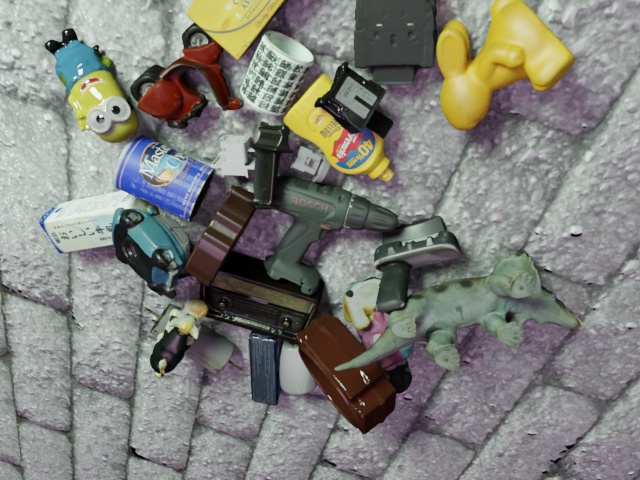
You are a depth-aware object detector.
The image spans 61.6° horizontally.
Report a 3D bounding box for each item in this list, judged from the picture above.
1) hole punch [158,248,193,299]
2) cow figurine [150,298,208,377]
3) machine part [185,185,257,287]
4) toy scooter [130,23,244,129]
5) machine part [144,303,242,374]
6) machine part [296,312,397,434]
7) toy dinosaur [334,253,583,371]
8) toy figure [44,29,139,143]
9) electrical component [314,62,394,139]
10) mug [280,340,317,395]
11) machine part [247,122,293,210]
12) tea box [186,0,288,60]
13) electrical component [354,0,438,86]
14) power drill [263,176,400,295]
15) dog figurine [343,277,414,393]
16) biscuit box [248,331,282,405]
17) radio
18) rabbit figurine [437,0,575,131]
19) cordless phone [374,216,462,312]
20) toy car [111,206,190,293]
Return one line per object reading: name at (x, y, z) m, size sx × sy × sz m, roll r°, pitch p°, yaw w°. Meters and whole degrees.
hole punch at (-0.303, 0.041, 1.043) m, size 0.116 × 0.092 × 0.142 m, roll 8°, pitch 135°, yaw 47°
cow figurine at (-0.275, 0.186, 1.030) m, size 0.068 × 0.098 × 0.167 m, roll 29°, pitch 122°, yaw -9°
machine part at (-0.168, -0.008, 0.924) m, size 0.056 × 0.179 × 0.179 m, roll 30°, pitch 124°, yaw -7°
toy scooter at (-0.197, -0.233, 0.836) m, size 0.184 × 0.075 × 0.135 m, roll -33°, pitch 111°, yaw 24°
machine part at (-0.270, 0.210, 1.144) m, size 0.243 × 0.079 × 0.079 m, roll 35°, pitch 123°, yaw -12°
machine part at (0.046, 0.250, 1.000) m, size 0.202 × 0.087 × 0.200 m, roll 48°, pitch 163°, yaw 28°
toy dinosaur at (0.218, 0.119, 0.881) m, size 0.405 × 0.192 × 0.131 m, roll -12°, pitch 93°, yaw 4°
toy figure at (-0.354, -0.239, 0.849) m, size 0.082 × 0.089 × 0.180 m, roll -35°, pitch 88°, yaw 17°
electrical component at (0.059, -0.191, 0.779) m, size 0.119 × 0.048 × 0.075 m, roll 36°, pitch 87°, yaw -15°
mug at (-0.037, 0.258, 1.126) m, size 0.110 × 0.081 × 0.107 m, roll -3°, pitch 114°, yaw 12°
machine part at (-0.081, -0.115, 0.857) m, size 0.084 × 0.039 × 0.138 m, roll 21°, pitch 106°, yaw 42°
tea box at (-0.094, -0.348, 0.740) m, size 0.098 × 0.068 × 0.169 m, roll 38°, pitch 124°, yaw -15°
electrical component at (0.105, -0.285, 0.746) m, size 0.115 × 0.058 × 0.134 m, roll 3°, pitch 123°, yaw 13°
power drill at (-0.002, -0.003, 0.944) m, size 0.232 × 0.086 × 0.207 m, roll 23°, pitch 129°, yaw -2°
dog figurine at (0.115, 0.192, 1.034) m, size 0.108 × 0.192 × 0.219 m, roll -26°, pitch 150°, yaw -15°
biscuit box at (-0.116, 0.267, 1.158) m, size 0.063 × 0.059 × 0.202 m, roll 7°, pitch 124°, yaw 6°
radio at (-0.117, 0.111, 1.046) m, size 0.230 × 0.073 × 0.131 m, roll 17°, pitch 125°, yaw 1°
rabbit figurine at (0.225, -0.228, 0.721) m, size 0.162 × 0.122 × 0.173 m, roll 38°, pitch 123°, yaw -8°
cordless phone at (0.156, 0.047, 0.879) m, size 0.147 × 0.184 × 0.088 m, roll -14°, pitch 115°, yaw 20°
toy car at (-0.277, 0.007, 0.917) m, size 0.162 × 0.103 × 0.109 m, roll 39°, pitch 133°, yaw 19°
